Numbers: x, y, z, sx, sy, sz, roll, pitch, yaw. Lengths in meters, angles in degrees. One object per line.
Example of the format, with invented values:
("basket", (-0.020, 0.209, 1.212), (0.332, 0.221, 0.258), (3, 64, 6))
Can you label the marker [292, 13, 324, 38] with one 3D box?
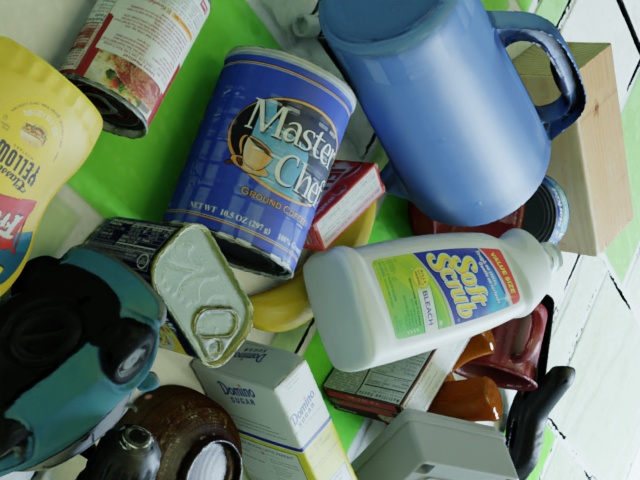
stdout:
("marker", (0.024, -0.178, 0.894), (0.120, 0.020, 0.020), (-9, 104, -48))

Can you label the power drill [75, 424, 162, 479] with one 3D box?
("power drill", (-0.189, 0.196, 0.637), (0.187, 0.057, 0.185), (-12, 138, -43))

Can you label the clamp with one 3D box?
("clamp", (0.225, 0.179, 1.127), (0.164, 0.036, 0.210), (-80, 180, -72))

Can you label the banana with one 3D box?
("banana", (-0.003, 0.018, 0.885), (0.197, 0.037, 0.069), (-43, 127, -36))

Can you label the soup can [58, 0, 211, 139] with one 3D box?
("soup can", (-0.122, -0.127, 0.698), (0.068, 0.069, 0.102), (43, 64, -44))

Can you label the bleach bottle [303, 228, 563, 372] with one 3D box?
("bleach bottle", (0.110, 0.033, 0.897), (0.250, 0.068, 0.102), (-14, 87, -36))

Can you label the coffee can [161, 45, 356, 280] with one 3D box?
("coffee can", (-0.044, -0.055, 0.774), (0.102, 0.103, 0.140), (33, 72, -47))

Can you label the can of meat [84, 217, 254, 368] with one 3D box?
("can of meat", (-0.106, 0.033, 0.732), (0.057, 0.084, 0.102), (-51, 131, -31))

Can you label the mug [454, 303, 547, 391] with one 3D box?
("mug", (0.185, 0.097, 1.064), (0.093, 0.117, 0.081), (21, 73, -14))

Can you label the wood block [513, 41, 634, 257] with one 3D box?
("wood block", (0.263, -0.097, 1.132), (0.090, 0.090, 0.206), (-38, 124, -37))

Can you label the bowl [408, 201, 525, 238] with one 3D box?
("bowl", (0.133, -0.036, 1.018), (0.161, 0.055, 0.162), (-12, 106, -48))

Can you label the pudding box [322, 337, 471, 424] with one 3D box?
("pudding box", (0.068, 0.107, 0.944), (0.113, 0.090, 0.039), (-55, 133, -27))

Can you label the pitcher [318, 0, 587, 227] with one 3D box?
("pitcher", (0.100, -0.125, 0.829), (0.149, 0.145, 0.242), (-57, 146, -11))

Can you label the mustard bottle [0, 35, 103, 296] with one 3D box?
("mustard bottle", (-0.208, -0.018, 0.625), (0.096, 0.058, 0.191), (43, 65, -45))

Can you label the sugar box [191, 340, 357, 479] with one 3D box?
("sugar box", (-0.027, 0.159, 0.840), (0.048, 0.094, 0.176), (-42, 127, -35))

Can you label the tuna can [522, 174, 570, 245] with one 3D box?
("tuna can", (0.209, -0.027, 1.085), (0.033, 0.086, 0.086), (-7, 102, -50))

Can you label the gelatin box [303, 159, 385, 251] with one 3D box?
("gelatin box", (-0.003, -0.031, 0.848), (0.089, 0.073, 0.030), (-45, 128, -34))
